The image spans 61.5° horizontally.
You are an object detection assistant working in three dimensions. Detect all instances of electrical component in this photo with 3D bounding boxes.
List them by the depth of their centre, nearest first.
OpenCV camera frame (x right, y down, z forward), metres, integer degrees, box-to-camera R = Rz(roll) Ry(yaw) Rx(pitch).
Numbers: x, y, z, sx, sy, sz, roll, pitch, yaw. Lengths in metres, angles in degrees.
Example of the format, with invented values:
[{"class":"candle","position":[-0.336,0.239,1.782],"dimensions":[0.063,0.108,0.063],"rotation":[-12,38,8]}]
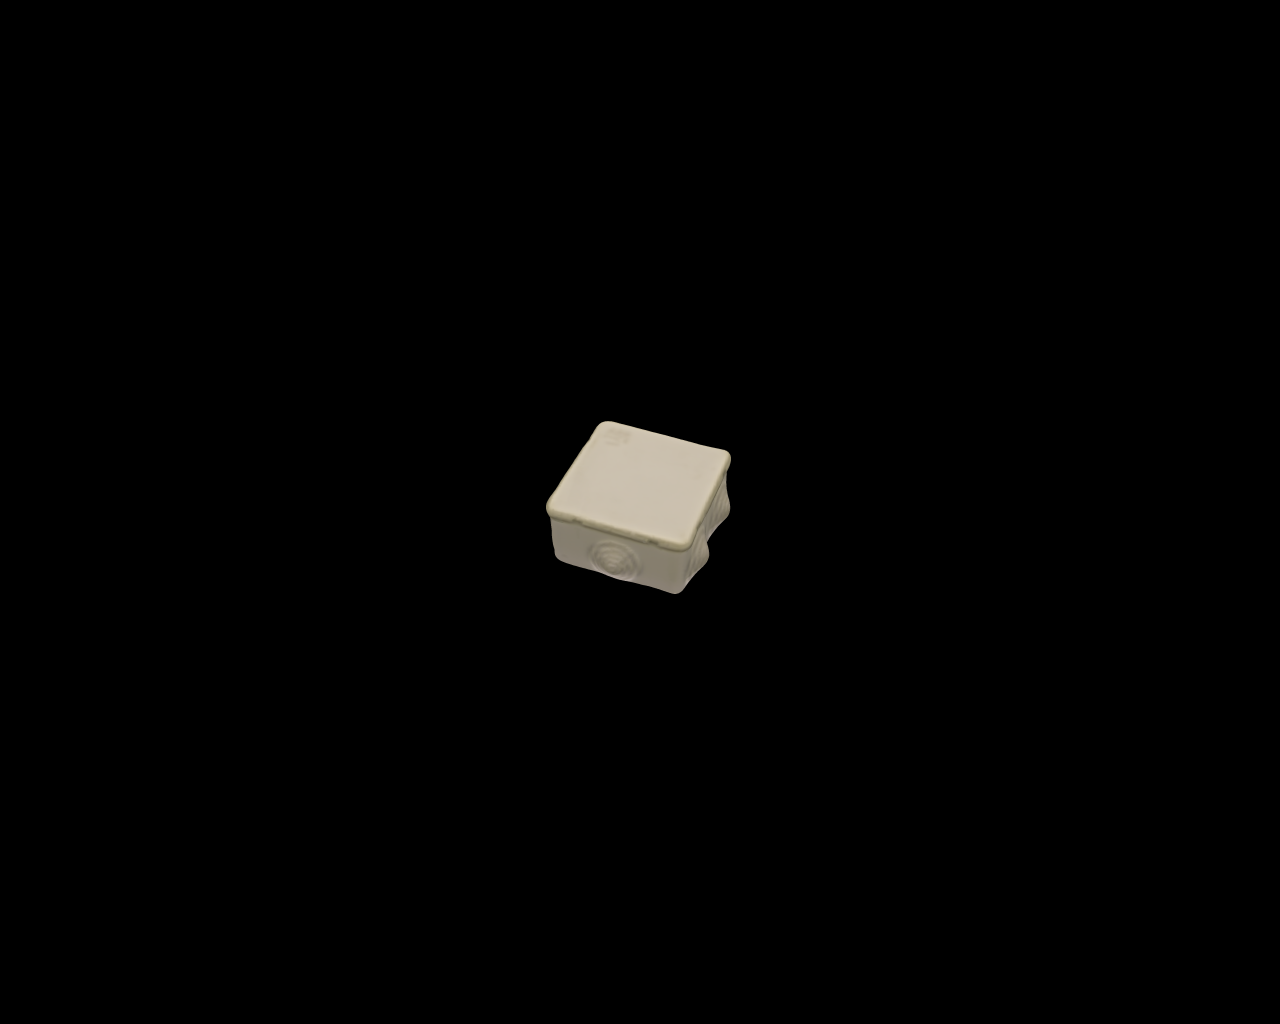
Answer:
[{"class":"electrical component","position":[0.001,-0.003,0.650],"dimensions":[0.100,0.048,0.100],"rotation":[15,47,15]}]
